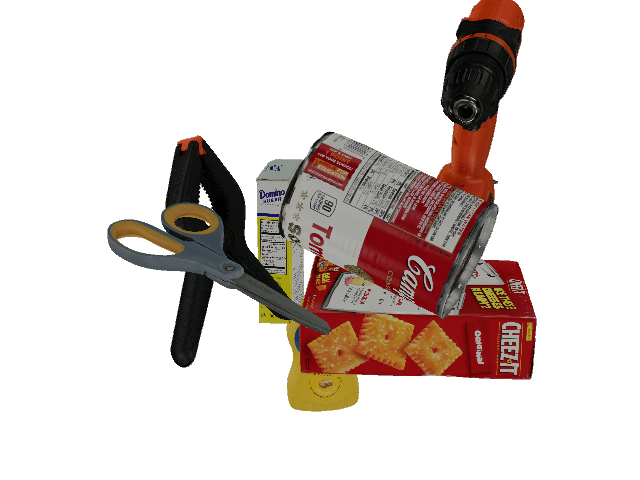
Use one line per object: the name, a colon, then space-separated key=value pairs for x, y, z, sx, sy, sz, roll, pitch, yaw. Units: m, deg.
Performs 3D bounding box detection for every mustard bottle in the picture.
mustard bottle: x=0.003 y=0.131 z=1.424 sx=0.096 sy=0.192 sz=0.058 roll=-2 pitch=18 yaw=-6

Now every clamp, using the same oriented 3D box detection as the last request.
clamp: x=-0.095 y=0.004 z=1.028 sx=0.036 sy=0.210 sz=0.164 roll=-8 pitch=1 yaw=38

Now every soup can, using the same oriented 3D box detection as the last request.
soup can: x=0.037 y=-0.010 z=0.583 sx=0.102 sy=0.068 sz=0.068 roll=26 pitch=7 yaw=14

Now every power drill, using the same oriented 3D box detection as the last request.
power drill: x=0.122 y=-0.086 z=0.867 sx=0.057 sy=0.188 sz=0.184 roll=15 pitch=37 yaw=11

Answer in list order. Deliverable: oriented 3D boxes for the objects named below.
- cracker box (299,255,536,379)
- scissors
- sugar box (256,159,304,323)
cracker box: x=0.092 y=0.073 z=1.041 sx=0.214 sy=0.072 sz=0.164 roll=2 pitch=18 yaw=4
scissors: x=-0.063 y=0.014 z=0.785 sx=0.202 sy=0.016 sz=0.096 roll=17 pitch=34 yaw=21
sugar box: x=-0.047 y=0.000 z=1.249 sx=0.048 sy=0.176 sz=0.093 roll=0 pitch=18 yaw=9
